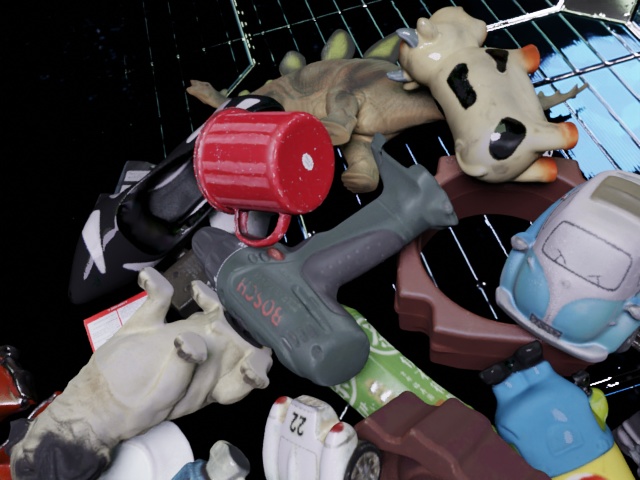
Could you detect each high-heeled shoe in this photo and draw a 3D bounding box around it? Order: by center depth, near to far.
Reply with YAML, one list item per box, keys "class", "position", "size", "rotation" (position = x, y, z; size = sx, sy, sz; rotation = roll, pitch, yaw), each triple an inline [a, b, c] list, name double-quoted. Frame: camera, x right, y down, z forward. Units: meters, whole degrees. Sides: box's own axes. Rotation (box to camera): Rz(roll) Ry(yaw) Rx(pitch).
- class: "high-heeled shoe"
  position: [-0.126, -0.038, 0.502]
  size: [0.145, 0.086, 0.249]
  rotation: [-4, 50, 46]

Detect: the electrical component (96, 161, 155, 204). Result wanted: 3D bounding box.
- class: "electrical component"
  position: [-0.217, -0.054, 0.640]
  size: [0.119, 0.047, 0.075]
  rotation: [4, 57, 9]

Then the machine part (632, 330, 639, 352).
- class: "machine part"
  position: [0.340, 0.066, 0.485]
  size: [0.139, 0.039, 0.084]
  rotation: [-36, 54, -13]

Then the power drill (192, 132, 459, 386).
- class: "power drill"
  position: [-0.001, -0.001, 0.475]
  size: [0.207, 0.085, 0.232]
  rotation: [-36, 45, -7]

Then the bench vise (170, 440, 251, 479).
- class: "bench vise"
  position: [-0.161, 0.209, 0.352]
  size: [0.223, 0.240, 0.129]
  rotation: [-39, 42, 9]

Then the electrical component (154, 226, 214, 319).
- class: "electrical component"
  position: [-0.137, 0.035, 0.570]
  size: [0.078, 0.045, 0.102]
  rotation: [-36, 59, -17]

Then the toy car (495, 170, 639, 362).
- class: "toy car"
  position: [0.215, 0.003, 0.404]
  size: [0.109, 0.102, 0.161]
  rotation: [37, 71, 26]

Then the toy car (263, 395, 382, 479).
- class: "toy car"
  position: [0.007, 0.198, 0.363]
  size: [0.056, 0.201, 0.074]
  rotation: [-24, 20, -39]

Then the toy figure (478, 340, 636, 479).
- class: "toy figure"
  position: [0.187, 0.165, 0.392]
  size: [0.089, 0.082, 0.180]
  rotation: [-3, 60, -47]

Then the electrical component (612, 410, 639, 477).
- class: "electrical component"
  position: [0.306, 0.130, 0.401]
  size: [0.134, 0.114, 0.058]
  rotation: [-23, 59, -5]

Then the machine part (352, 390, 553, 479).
- class: "machine part"
  position: [0.084, 0.190, 0.363]
  size: [0.056, 0.179, 0.180]
  rotation: [-23, 52, -40]

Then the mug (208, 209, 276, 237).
- class: "mug"
  position: [-0.078, -0.045, 0.600]
  size: [0.110, 0.080, 0.107]
  rotation: [-4, 66, 1]

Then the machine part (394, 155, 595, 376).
- class: "machine part"
  position: [0.175, 0.020, 0.511]
  size: [0.202, 0.087, 0.201]
  rotation: [2, 57, 11]

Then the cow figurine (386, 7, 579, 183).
- class: "cow figurine"
  position: [0.142, -0.140, 0.508]
  size: [0.127, 0.085, 0.195]
  rotation: [-7, 63, -9]

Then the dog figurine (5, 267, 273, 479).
- class: "dog figurine"
  position: [-0.147, 0.138, 0.470]
  size: [0.190, 0.172, 0.121]
  rotation: [-48, 44, 8]

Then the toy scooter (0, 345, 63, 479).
- class: "toy scooter"
  position: [-0.289, 0.161, 0.492]
  size: [0.135, 0.075, 0.184]
  rotation: [-37, 63, -16]

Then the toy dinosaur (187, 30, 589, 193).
- class: "toy dinosaur"
  position: [0.049, -0.163, 0.632]
  size: [0.472, 0.105, 0.198]
  rotation: [14, 59, 21]
